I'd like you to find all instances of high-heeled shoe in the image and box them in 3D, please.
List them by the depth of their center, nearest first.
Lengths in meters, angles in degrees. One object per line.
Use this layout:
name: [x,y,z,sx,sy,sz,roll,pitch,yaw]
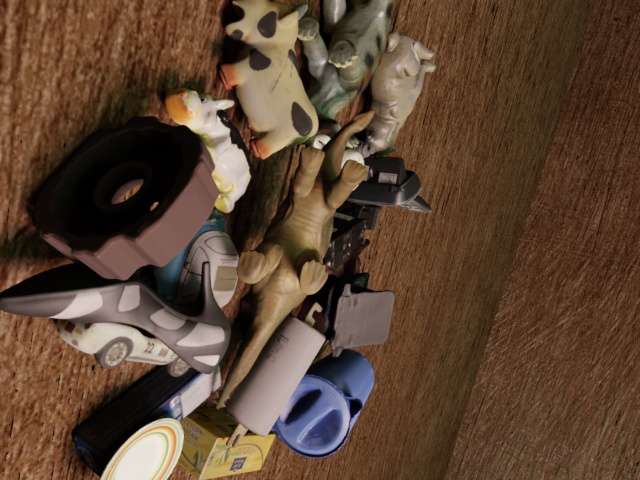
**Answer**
high-heeled shoe: [-0.203,0.097,0.570,0.248,0.086,0.145,-5,107,-41]

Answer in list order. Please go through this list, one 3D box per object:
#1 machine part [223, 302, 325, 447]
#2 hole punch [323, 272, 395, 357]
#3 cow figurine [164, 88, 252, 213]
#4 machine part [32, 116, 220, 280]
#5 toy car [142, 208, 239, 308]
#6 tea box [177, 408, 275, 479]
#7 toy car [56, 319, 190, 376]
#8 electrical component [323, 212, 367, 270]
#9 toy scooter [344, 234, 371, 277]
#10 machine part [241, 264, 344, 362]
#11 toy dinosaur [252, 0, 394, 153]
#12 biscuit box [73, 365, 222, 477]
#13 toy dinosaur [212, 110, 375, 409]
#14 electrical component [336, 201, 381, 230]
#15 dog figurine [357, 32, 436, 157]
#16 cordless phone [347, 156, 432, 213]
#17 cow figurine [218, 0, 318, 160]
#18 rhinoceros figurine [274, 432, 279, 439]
machine part: [-0.066,0.198,0.800,0.243,0.079,0.079,-56,147,-13]
hole punch: [0.058,0.123,0.952,0.116,0.092,0.142,-2,115,-26]
cow figurine: [-0.130,-0.125,0.670,0.098,0.068,0.167,-54,150,-35]
machine part: [-0.187,-0.044,0.531,0.179,0.180,0.056,-57,148,-22]
toy car: [-0.155,0.040,0.695,0.109,0.103,0.161,15,97,-61]
tea box: [-0.160,0.318,0.855,0.068,0.098,0.169,-66,151,-6]
toy car: [-0.225,0.123,0.656,0.201,0.074,0.056,34,78,-59]
electrical component: [-0.002,-0.003,0.903,0.134,0.115,0.058,-31,127,-47]
toy scooter: [0.056,0.047,1.069,0.135,0.075,0.183,-50,145,-46]
machine part: [-0.040,0.125,0.945,0.201,0.087,0.200,-34,135,-43]
toy dinosaur: [0.045,-0.293,0.817,0.405,0.131,0.192,-63,162,-20]
biscuit box: [-0.226,0.226,0.726,0.203,0.063,0.059,-36,137,-43]
toy dinosaur: [-0.042,0.029,0.732,0.471,0.105,0.198,-61,180,-4]
electrical component: [0.073,-0.050,1.039,0.119,0.075,0.047,-1,107,-61]
dog figurine: [0.113,-0.248,0.941,0.172,0.121,0.190,17,95,-57]
cordless phone: [0.133,-0.091,1.034,0.184,0.147,0.088,23,79,-58]
cow figurine: [-0.060,-0.213,0.674,0.127,0.085,0.194,-24,102,-12]
rhinoceros figurine: [-0.024,0.336,1.107,0.190,0.073,0.112,-31,130,-47]
